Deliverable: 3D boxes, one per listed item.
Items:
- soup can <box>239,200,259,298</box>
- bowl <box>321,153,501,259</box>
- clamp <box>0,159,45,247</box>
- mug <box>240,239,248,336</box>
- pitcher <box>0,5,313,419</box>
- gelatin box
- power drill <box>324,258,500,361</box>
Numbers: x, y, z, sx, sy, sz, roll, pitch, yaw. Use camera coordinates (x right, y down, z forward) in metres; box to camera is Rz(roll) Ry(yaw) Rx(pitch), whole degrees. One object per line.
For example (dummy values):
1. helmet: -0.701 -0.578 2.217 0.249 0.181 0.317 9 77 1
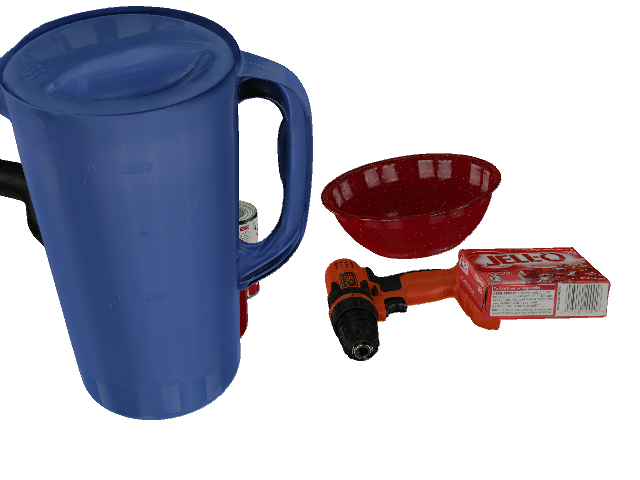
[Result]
1. soup can: -0.106 0.012 1.244 0.068 0.102 0.068 0 26 0
2. bowl: 0.084 -0.027 0.961 0.162 0.055 0.162 -9 22 3
3. clamp: -0.186 -0.051 0.821 0.210 0.036 0.164 36 58 29
4. mug: -0.103 0.054 0.968 0.093 0.081 0.117 -15 37 -22
5. pitcher: -0.098 -0.009 0.652 0.149 0.243 0.144 28 46 34
6. gelatin box: 0.148 0.028 0.751 0.089 0.030 0.073 0 18 -7
7. power drill: 0.101 0.070 1.187 0.187 0.057 0.184 -3 28 -5
